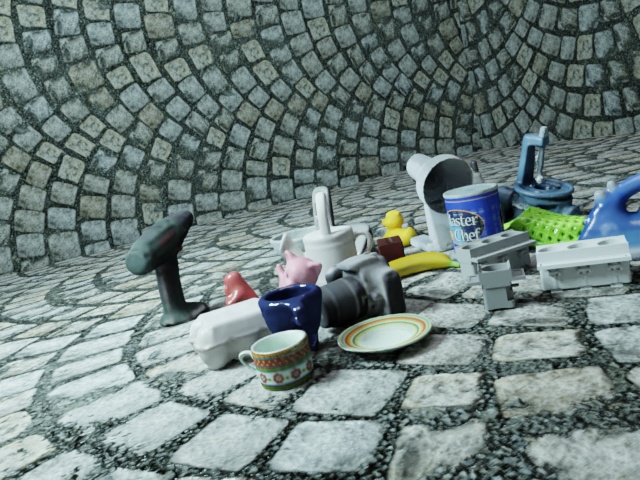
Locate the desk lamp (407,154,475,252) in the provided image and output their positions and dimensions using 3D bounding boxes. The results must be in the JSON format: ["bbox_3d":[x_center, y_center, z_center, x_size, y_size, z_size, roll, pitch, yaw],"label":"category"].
[{"bbox_3d":[0.253,-0.084,1.252,0.118,0.214,0.203,-15,10,-10],"label":"desk lamp"}]

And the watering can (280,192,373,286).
[{"bbox_3d":[0.010,0.004,1.114,0.173,0.194,0.100,-15,10,-14],"label":"watering can"}]

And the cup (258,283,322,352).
[{"bbox_3d":[-0.031,0.120,0.803,0.092,0.095,0.117,-15,10,-12],"label":"cup"}]

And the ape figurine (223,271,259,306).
[{"bbox_3d":[-0.153,0.102,1.067,0.076,0.092,0.078,-8,11,25],"label":"ape figurine"}]

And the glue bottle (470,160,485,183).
[{"bbox_3d":[0.360,-0.094,1.287,0.037,0.173,0.078,-18,11,-27],"label":"glue bottle"}]

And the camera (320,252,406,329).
[{"bbox_3d":[0.043,0.080,0.918,0.137,0.101,0.142,-18,11,-29],"label":"camera"}]

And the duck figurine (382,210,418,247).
[{"bbox_3d":[0.189,-0.030,1.402,0.078,0.086,0.104,-19,12,-31],"label":"duck figurine"}]

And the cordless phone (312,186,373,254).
[{"bbox_3d":[0.044,-0.036,1.330,0.147,0.185,0.094,-5,12,36],"label":"cordless phone"}]

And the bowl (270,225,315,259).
[{"bbox_3d":[-0.041,0.015,1.473,0.167,0.075,0.167,-12,10,2],"label":"bowl"}]

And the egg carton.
[{"bbox_3d":[-0.123,0.140,0.881,0.150,0.069,0.107,-17,11,-22],"label":"egg carton"}]

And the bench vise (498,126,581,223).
[{"bbox_3d":[0.437,-0.124,1.225,0.206,0.220,0.122,-5,13,38],"label":"bench vise"}]

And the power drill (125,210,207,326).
[{"bbox_3d":[-0.301,0.057,1.167,0.075,0.208,0.230,-10,10,17],"label":"power drill"}]

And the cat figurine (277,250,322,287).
[{"bbox_3d":[-0.043,0.071,1.029,0.067,0.118,0.127,-18,11,-29],"label":"cat figurine"}]

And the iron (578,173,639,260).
[{"bbox_3d":[0.531,-0.051,0.917,0.257,0.141,0.119,-10,10,16],"label":"iron"}]
